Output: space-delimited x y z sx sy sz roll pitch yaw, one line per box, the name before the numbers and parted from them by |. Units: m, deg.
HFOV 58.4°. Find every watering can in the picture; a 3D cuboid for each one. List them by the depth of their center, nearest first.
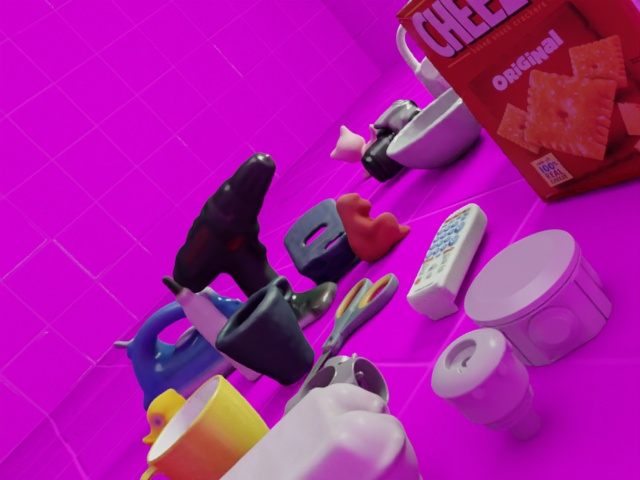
watering can | 0.211 -0.305 0.980 0.101 0.194 0.173 -41 12 10

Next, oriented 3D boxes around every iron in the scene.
iron | -0.194 0.146 0.874 0.258 0.141 0.118 -39 12 19

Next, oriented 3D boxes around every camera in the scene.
camera | 0.130 -0.177 1.031 0.137 0.101 0.143 -44 12 -2

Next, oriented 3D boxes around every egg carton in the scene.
egg carton | -0.008 0.161 0.362 0.150 0.069 0.107 -44 12 -4

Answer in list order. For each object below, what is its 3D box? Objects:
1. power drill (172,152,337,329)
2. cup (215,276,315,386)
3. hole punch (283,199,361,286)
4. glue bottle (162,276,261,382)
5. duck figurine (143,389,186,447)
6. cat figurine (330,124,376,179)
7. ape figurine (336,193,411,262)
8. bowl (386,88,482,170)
power drill | -0.080 0.024 0.752 0.229 0.208 0.076 -37 13 27
cup | -0.046 0.104 0.635 0.091 0.095 0.118 -31 17 46
hole punch | 0.008 0.003 0.826 0.108 0.091 0.101 -42 12 6
glue bottle | -0.138 0.108 0.738 0.037 0.173 0.078 -45 12 -9
duck figurine | -0.153 0.207 0.653 0.105 0.086 0.077 -49 13 -25
cat figurine | 0.087 -0.195 1.204 0.127 0.118 0.067 -30 18 48
ape figurine | 0.058 -0.023 0.745 0.076 0.092 0.077 -43 12 2
bowl | 0.183 -0.157 0.845 0.167 0.075 0.167 -41 12 11
